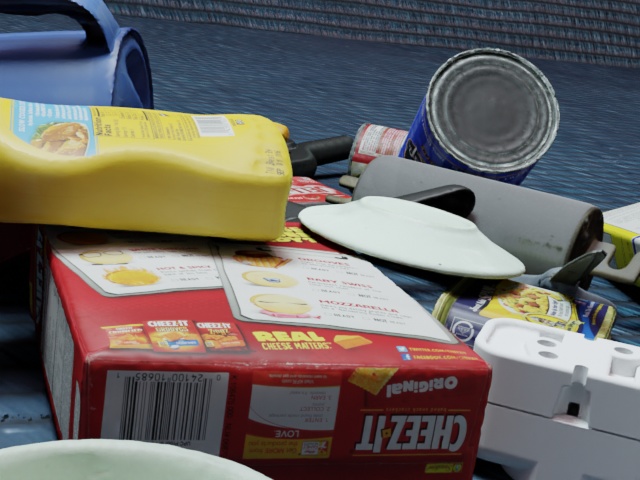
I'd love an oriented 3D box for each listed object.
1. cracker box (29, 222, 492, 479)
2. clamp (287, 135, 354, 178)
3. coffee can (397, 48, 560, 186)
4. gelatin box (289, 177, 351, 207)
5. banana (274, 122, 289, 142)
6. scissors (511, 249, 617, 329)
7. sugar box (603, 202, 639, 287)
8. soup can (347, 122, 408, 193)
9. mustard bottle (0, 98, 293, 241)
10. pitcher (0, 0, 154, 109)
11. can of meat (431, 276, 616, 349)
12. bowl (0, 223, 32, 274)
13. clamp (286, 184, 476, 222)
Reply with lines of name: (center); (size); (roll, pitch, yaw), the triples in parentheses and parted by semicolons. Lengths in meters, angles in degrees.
cracker box: (-0.044, 0.047, 0.498); (0.164, 0.072, 0.214); (3, 15, -20)
clamp: (-0.027, -0.079, 1.028); (0.120, 0.039, 0.171); (-1, 20, 4)
coffee can: (0.121, -0.076, 0.856); (0.102, 0.103, 0.140); (7, -19, -4)
gelatin box: (-0.025, -0.029, 0.865); (0.089, 0.030, 0.073); (-3, 19, -35)
banana: (-0.128, -0.081, 0.952); (0.197, 0.037, 0.070); (-16, 37, -22)
scissors: (0.155, 0.031, 0.621); (0.096, 0.016, 0.202); (17, -10, -11)
sugar box: (0.263, 0.003, 0.773); (0.093, 0.048, 0.176); (-15, 11, -3)
soup can: (0.084, -0.066, 0.981); (0.102, 0.068, 0.068); (13, 16, 18)
mustard bottle: (-0.115, -0.037, 0.521); (0.191, 0.058, 0.096); (4, 24, -17)
pitcher: (-0.247, -0.097, 0.767); (0.243, 0.149, 0.145); (2, -4, 3)
can of meat: (0.107, 0.057, 0.564); (0.084, 0.057, 0.102); (15, 16, 18)
bowl: (-0.166, -0.019, 0.634); (0.162, 0.055, 0.162); (-21, -2, -1)
clamp: (-0.005, 0.001, 0.695); (0.210, 0.036, 0.164); (8, 33, 23)
